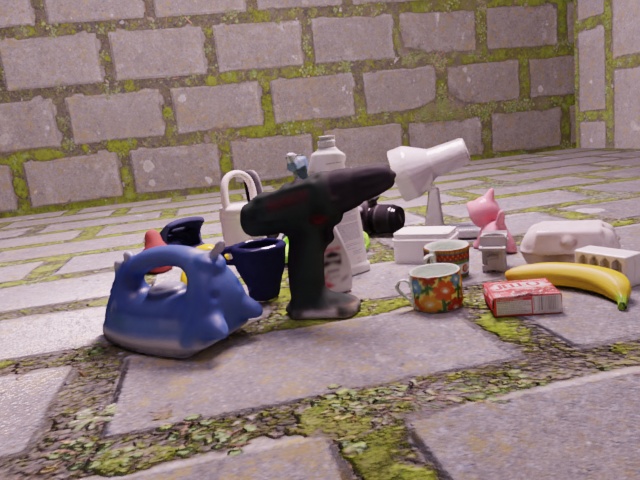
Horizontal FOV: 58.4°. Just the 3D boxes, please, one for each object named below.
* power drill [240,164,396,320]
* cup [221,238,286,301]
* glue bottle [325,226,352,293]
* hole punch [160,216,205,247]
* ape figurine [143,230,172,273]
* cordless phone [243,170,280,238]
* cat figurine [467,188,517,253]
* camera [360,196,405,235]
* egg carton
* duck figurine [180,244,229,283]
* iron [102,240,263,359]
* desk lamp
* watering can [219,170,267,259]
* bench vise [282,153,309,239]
[{"bbox_3d":[0.003,0.004,0.822,0.229,0.208,0.076,-3,11,14],"label":"power drill"},{"bbox_3d":[-0.109,0.051,0.937,0.117,0.095,0.092,-3,11,14],"label":"cup"},{"bbox_3d":[0.008,0.003,0.914,0.078,0.173,0.037,-13,13,-33],"label":"glue bottle"},{"bbox_3d":[-0.343,-0.012,1.404,0.109,0.091,0.100,-15,14,-40],"label":"hole punch"},{"bbox_3d":[-0.352,0.022,1.230,0.078,0.092,0.076,-8,11,-11],"label":"ape figurine"},{"bbox_3d":[-0.178,-0.083,1.433,0.094,0.185,0.147,-16,15,-41],"label":"cordless phone"},{"bbox_3d":[0.329,-0.040,1.108,0.067,0.118,0.127,-7,11,-4],"label":"cat figurine"},{"bbox_3d":[0.121,-0.057,1.357,0.136,0.101,0.143,2,13,34],"label":"camera"},{"bbox_3d":[0.410,0.008,0.942,0.150,0.069,0.107,-1,12,26],"label":"egg carton"},{"bbox_3d":[-0.203,0.050,1.020,0.104,0.086,0.078,-2,12,20],"label":"duck figurine"},{"bbox_3d":[-0.213,0.070,0.776,0.257,0.141,0.119,0,12,27],"label":"iron"},{"bbox_3d":[0.257,-0.111,1.264,0.203,0.214,0.118,-3,11,14],"label":"desk lamp"},{"bbox_3d":[-0.168,-0.059,1.277,0.172,0.194,0.101,-1,12,24],"label":"watering can"},{"bbox_3d":[-0.033,-0.096,1.329,0.121,0.220,0.208,-3,11,15],"label":"bench vise"}]
